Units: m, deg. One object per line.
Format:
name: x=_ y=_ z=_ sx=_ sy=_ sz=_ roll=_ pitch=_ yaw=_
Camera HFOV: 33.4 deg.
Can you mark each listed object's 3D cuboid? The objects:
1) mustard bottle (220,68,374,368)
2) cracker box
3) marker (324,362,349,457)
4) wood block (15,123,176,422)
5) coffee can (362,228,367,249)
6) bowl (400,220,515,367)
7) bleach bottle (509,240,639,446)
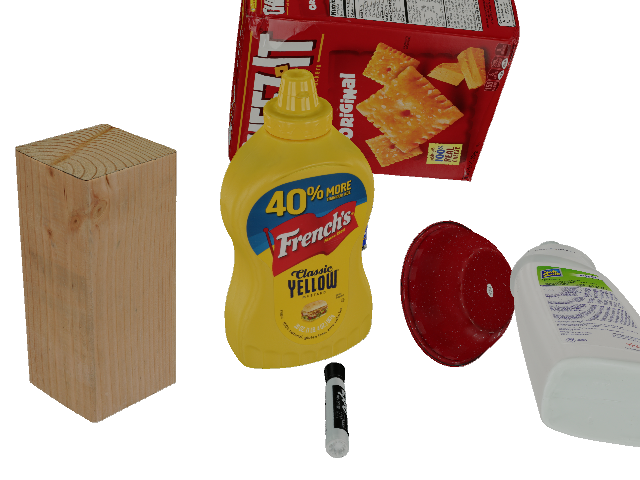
mustard bottle: x=-0.014 y=-0.014 z=0.663 sx=0.096 sy=0.192 sz=0.058 roll=-11 pitch=32 yaw=-19
cracker box: x=0.037 y=-0.130 z=0.870 sx=0.213 sy=0.072 sz=0.164 roll=4 pitch=-39 yaw=-7
marker: x=0.013 y=0.139 z=0.901 sx=0.020 sy=0.020 sz=0.121 roll=0 pitch=26 yaw=0
wood block: x=-0.175 y=0.025 z=0.845 sx=0.090 sy=0.206 sz=0.090 roll=22 pitch=31 yaw=35
coffee can: x=0.001 y=-0.066 z=1.081 sx=0.103 sy=0.140 sz=0.103 roll=4 pitch=12 yaw=-1
bowl: x=0.162 y=0.056 z=1.155 sx=0.161 sy=0.162 sz=0.055 roll=0 pitch=-6 yaw=-41
bleach bottle: x=0.206 y=0.063 z=0.842 sx=0.102 sy=0.068 sz=0.250 roll=8 pitch=23 yaw=1
